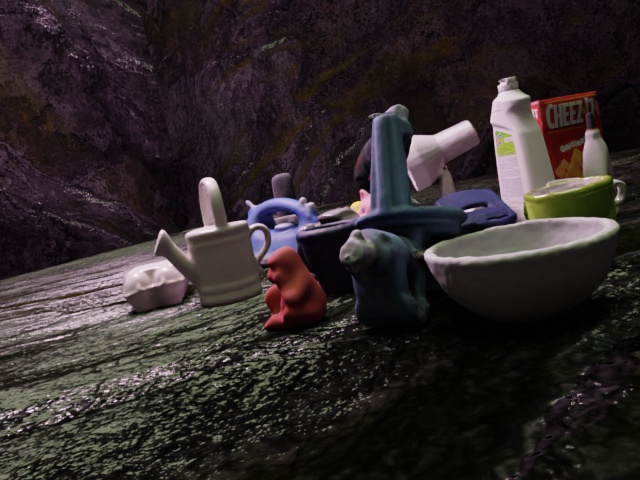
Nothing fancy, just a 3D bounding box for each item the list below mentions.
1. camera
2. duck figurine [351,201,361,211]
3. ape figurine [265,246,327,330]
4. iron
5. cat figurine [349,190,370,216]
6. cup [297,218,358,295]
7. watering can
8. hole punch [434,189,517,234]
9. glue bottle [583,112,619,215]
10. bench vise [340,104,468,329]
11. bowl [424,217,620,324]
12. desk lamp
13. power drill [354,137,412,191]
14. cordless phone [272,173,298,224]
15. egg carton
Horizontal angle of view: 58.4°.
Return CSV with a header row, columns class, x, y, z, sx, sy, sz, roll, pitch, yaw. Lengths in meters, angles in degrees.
class,x,y,z,sx,sy,sz,roll,pitch,yaw
camera,0.009,0.003,0.969,0.142,0.101,0.137,-7,8,36
duck figurine,0.103,-0.048,1.328,0.104,0.086,0.077,-11,6,6
ape figurine,-0.034,0.053,0.647,0.076,0.092,0.078,-12,6,-4
iron,-0.063,-0.026,1.185,0.257,0.141,0.119,-6,8,41
cat figurine,0.098,-0.046,1.170,0.067,0.118,0.127,-16,8,-34
cup,0.034,0.023,0.775,0.117,0.095,0.092,-9,7,22
watering can,-0.165,0.000,0.893,0.173,0.194,0.100,-17,8,-41
hole punch,0.244,-0.032,0.890,0.109,0.091,0.101,-13,6,-7
glue bottle,0.445,-0.119,0.918,0.037,0.173,0.078,-7,8,38
bench vise,0.087,-0.032,0.589,0.121,0.220,0.208,-10,7,15
bowl,0.182,0.031,0.514,0.167,0.075,0.167,-12,6,2
desk lamp,0.276,-0.140,1.239,0.203,0.213,0.118,-11,6,6
power drill,0.111,-0.064,0.890,0.076,0.208,0.229,-13,6,-9
cordless phone,-0.111,-0.059,1.367,0.148,0.185,0.094,-14,7,-22
egg carton,-0.284,0.077,1.003,0.107,0.069,0.150,-13,6,-9
